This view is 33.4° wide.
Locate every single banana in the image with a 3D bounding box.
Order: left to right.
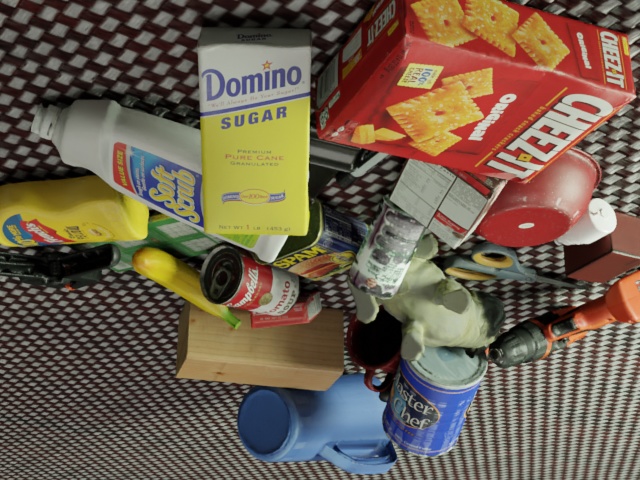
[{"bbox_3d":[-0.161,0.044,1.224,0.070,0.037,0.197,27,173,39],"label":"banana"}]

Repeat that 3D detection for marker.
[{"bbox_3d":[0.052,-0.081,1.035,0.020,0.020,0.121,15,150,-28],"label":"marker"}]

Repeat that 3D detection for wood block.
[{"bbox_3d":[-0.079,0.137,1.404,0.206,0.090,0.091,7,154,-14],"label":"wood block"}]

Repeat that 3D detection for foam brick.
[{"bbox_3d":[0.314,0.009,1.180,0.052,0.051,0.078,12,152,-25],"label":"foam brick"}]

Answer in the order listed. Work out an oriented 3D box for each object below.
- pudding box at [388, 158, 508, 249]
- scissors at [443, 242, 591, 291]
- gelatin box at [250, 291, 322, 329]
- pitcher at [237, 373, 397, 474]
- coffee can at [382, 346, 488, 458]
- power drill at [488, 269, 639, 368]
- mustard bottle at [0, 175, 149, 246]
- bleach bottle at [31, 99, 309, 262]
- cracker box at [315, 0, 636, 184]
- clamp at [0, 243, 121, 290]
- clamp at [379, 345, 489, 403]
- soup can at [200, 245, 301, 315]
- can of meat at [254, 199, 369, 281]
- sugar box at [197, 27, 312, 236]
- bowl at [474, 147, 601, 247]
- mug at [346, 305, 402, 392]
[{"bbox_3d":[0.121,-0.050,1.030,0.090,0.039,0.114,38,152,9],"label":"pudding box"},{"bbox_3d":[0.248,0.034,1.270,0.201,0.016,0.096,6,155,-10],"label":"scissors"},{"bbox_3d":[-0.042,0.085,1.322,0.073,0.030,0.089,-6,-175,12],"label":"gelatin box"},{"bbox_3d":[0.001,0.264,1.530,0.149,0.145,0.242,-6,171,35],"label":"pitcher"},{"bbox_3d":[0.141,0.188,1.329,0.102,0.103,0.140,5,132,-9],"label":"coffee can"},{"bbox_3d":[0.313,0.096,1.290,0.184,0.057,0.188,-17,171,-43],"label":"power drill"},{"bbox_3d":[-0.282,-0.027,1.107,0.192,0.058,0.096,-4,158,9],"label":"mustard bottle"},{"bbox_3d":[-0.143,-0.064,0.989,0.250,0.068,0.103,19,137,-10],"label":"bleach bottle"},{"bbox_3d":[0.124,-0.125,0.886,0.213,0.072,0.164,11,153,-22],"label":"cracker box"},{"bbox_3d":[-0.286,0.031,1.190,0.164,0.036,0.210,-2,171,3],"label":"clamp"},{"bbox_3d":[0.149,0.168,1.447,0.171,0.120,0.039,-9,132,10],"label":"clamp"},{"bbox_3d":[-0.079,0.048,1.232,0.069,0.068,0.102,-20,157,35],"label":"soup can"},{"bbox_3d":[-0.008,0.002,1.165,0.102,0.057,0.083,-22,149,39],"label":"can of meat"},{"bbox_3d":[-0.054,-0.089,0.898,0.093,0.048,0.176,0,123,-1],"label":"sugar box"},{"bbox_3d":[0.207,-0.037,1.086,0.162,0.055,0.162,0,154,0],"label":"bowl"},{"bbox_3d":[0.091,0.143,1.391,0.093,0.117,0.081,12,171,39],"label":"mug"}]
